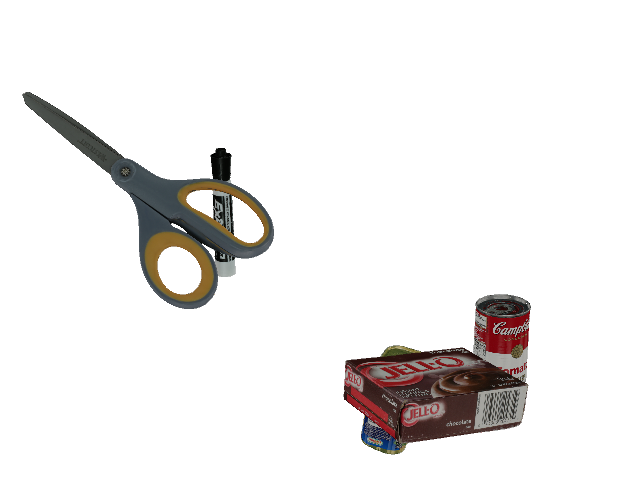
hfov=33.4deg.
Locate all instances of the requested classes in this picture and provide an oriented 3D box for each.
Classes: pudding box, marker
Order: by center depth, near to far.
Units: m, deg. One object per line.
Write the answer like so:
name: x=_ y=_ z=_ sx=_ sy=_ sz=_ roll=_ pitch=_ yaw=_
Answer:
pudding box: x=0.086 y=0.116 z=0.817 sx=0.113 sy=0.039 sz=0.090 roll=-1 pitch=15 yaw=-27
marker: x=-0.089 y=-0.025 z=0.974 sx=0.020 sy=0.121 sz=0.020 roll=0 pitch=21 yaw=0

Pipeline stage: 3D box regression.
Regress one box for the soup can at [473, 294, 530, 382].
soup can: x=0.227 y=0.127 z=1.340 sx=0.068 sy=0.102 sz=0.068 roll=-1 pitch=19 yaw=0

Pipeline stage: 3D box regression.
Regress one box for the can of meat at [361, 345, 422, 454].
can of meat: x=0.085 y=0.181 z=1.210 sx=0.057 sy=0.084 sz=0.102 roll=15 pitch=24 yaw=15

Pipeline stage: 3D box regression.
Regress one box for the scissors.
scissors: x=-0.128 y=-0.023 z=0.697 sx=0.202 sy=0.096 sz=0.016 roll=22 pitch=-14 yaw=11
